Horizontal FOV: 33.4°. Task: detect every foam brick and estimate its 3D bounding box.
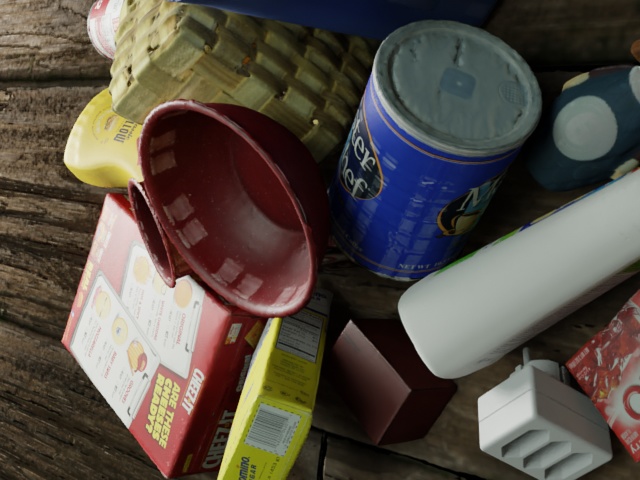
[{"bbox_3d":[0.048,0.099,0.757,0.078,0.051,0.053,50,121,37],"label":"foam brick"}]

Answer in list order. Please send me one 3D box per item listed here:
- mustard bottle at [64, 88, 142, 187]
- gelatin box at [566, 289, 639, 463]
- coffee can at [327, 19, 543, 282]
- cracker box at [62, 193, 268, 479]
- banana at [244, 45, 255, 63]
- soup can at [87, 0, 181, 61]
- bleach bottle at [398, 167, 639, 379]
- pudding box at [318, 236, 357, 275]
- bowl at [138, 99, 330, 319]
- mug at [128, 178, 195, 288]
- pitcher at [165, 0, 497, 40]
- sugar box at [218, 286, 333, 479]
[{"bbox_3d":[-0.134,-0.080,0.945,0.192,0.058,0.096,16,66,33],"label":"mustard bottle"},{"bbox_3d":[0.195,0.072,0.614,0.089,0.030,0.073,-54,52,31],"label":"gelatin box"},{"bbox_3d":[0.066,-0.053,0.676,0.140,0.102,0.103,111,141,-53],"label":"coffee can"},{"bbox_3d":[-0.136,0.079,0.944,0.214,0.071,0.164,39,116,41],"label":"cracker box"},{"bbox_3d":[-0.111,-0.223,0.971,0.198,0.037,0.069,39,145,45],"label":"banana"},{"bbox_3d":[-0.165,-0.198,0.973,0.102,0.068,0.068,11,95,61],"label":"soup can"},{"bbox_3d":[0.167,-0.003,0.616,0.251,0.102,0.068,-34,79,33],"label":"bleach bottle"},{"bbox_3d":[-0.005,0.001,0.794,0.114,0.089,0.039,-16,74,45],"label":"pudding box"},{"bbox_3d":[-0.046,-0.030,0.704,0.162,0.055,0.162,30,139,30],"label":"bowl"},{"bbox_3d":[-0.095,-0.023,0.838,0.093,0.081,0.117,64,162,13],"label":"mug"},{"bbox_3d":[0.013,-0.190,0.677,0.145,0.242,0.149,-19,73,45],"label":"pitcher"},{"bbox_3d":[-0.031,0.106,0.770,0.176,0.048,0.093,-84,17,-65],"label":"sugar box"}]
